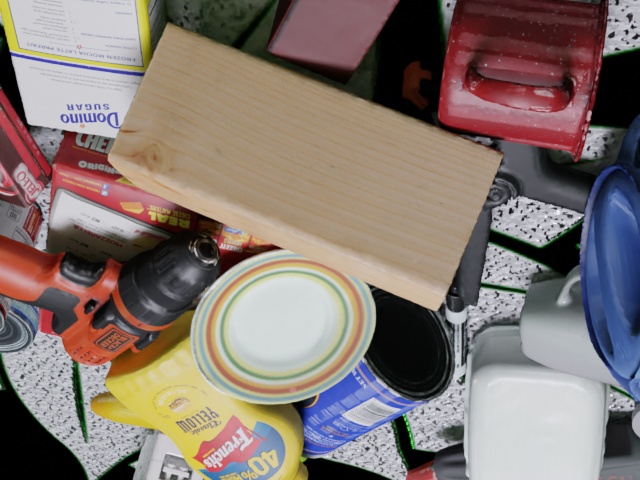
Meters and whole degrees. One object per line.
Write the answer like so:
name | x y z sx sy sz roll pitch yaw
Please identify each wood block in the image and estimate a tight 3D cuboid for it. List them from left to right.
wood block | -0.007 -0.040 0.637 0.206 0.091 0.090 22 173 6

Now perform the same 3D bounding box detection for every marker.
marker | 0.110 0.072 0.863 0.020 0.020 0.121 3 141 9

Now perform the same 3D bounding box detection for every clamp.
clamp | 0.111 -0.035 0.714 0.165 0.036 0.209 -32 125 33

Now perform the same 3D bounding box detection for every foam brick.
foam brick | 0.010 -0.138 0.600 0.051 0.053 0.078 21 142 -13

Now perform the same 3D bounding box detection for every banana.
banana | -0.097 0.157 0.911 0.197 0.037 0.070 17 140 -8

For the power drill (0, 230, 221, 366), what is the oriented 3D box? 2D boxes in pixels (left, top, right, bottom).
power drill | -0.178 0.012 0.707 0.187 0.057 0.185 30 139 -23

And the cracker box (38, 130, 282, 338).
cracker box | -0.118 0.009 0.797 0.164 0.072 0.214 16 142 -6

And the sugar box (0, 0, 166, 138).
sugar box | -0.141 -0.137 0.642 0.093 0.048 0.176 10 145 3

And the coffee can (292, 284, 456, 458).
coffee can | 0.024 0.105 0.857 0.102 0.102 0.141 30 137 -23

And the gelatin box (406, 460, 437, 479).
gelatin box | 0.141 0.249 1.067 0.089 0.030 0.073 31 137 -25

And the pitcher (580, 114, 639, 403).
pitcher | 0.290 0.006 0.649 0.242 0.145 0.149 -2 141 -4

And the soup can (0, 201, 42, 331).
soup can | -0.257 0.014 0.808 0.068 0.102 0.068 6 142 5

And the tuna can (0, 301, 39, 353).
tuna can | -0.286 0.063 0.930 0.086 0.033 0.086 6 142 5

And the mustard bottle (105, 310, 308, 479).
mustard bottle | -0.068 0.142 0.815 0.096 0.058 0.191 -29 117 22

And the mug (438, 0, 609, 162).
mug | 0.110 -0.091 0.591 0.081 0.117 0.093 10 115 9

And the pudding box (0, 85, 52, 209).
pudding box | -0.245 -0.073 0.721 0.114 0.039 0.090 18 147 30
